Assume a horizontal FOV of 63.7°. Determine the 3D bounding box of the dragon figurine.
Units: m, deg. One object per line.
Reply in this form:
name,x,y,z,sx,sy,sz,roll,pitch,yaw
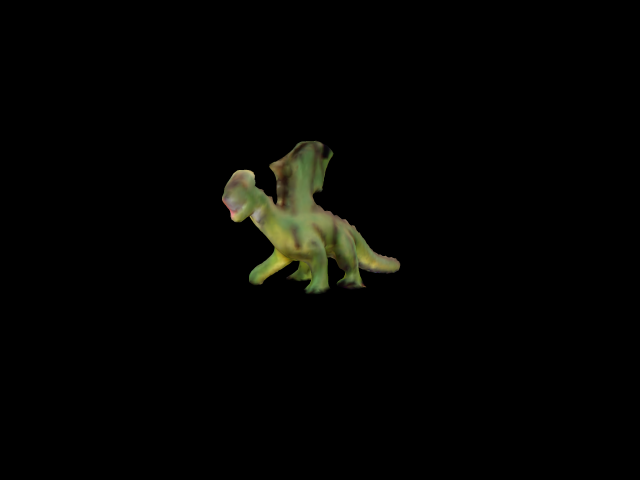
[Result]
dragon figurine,0.003,-0.043,0.850,0.122,0.242,0.411,3,5,43
